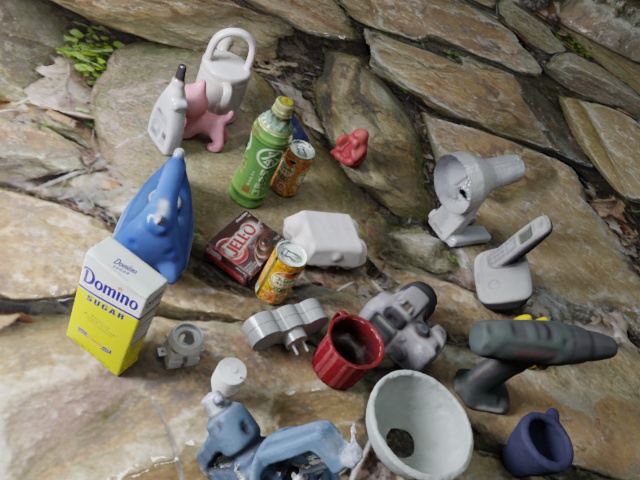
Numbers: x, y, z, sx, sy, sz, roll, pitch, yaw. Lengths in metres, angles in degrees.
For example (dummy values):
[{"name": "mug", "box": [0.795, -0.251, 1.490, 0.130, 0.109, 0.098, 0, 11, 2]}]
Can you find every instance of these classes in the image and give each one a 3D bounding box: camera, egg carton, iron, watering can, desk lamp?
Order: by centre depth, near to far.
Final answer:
[{"name": "iron", "box": [-0.239, -0.064, 0.886, 0.119, 0.141, 0.258, 16, 44, -16]}, {"name": "camera", "box": [0.159, 0.130, 0.965, 0.143, 0.100, 0.137, 44, 44, 13]}, {"name": "egg carton", "box": [0.009, 0.004, 1.020, 0.151, 0.069, 0.107, 3, 49, -28]}, {"name": "watering can", "box": [-0.190, -0.338, 1.134, 0.101, 0.194, 0.172, -12, 57, -37]}, {"name": "desk lamp", "box": [0.310, -0.091, 1.177, 0.204, 0.213, 0.117, -6, 54, -34]}]

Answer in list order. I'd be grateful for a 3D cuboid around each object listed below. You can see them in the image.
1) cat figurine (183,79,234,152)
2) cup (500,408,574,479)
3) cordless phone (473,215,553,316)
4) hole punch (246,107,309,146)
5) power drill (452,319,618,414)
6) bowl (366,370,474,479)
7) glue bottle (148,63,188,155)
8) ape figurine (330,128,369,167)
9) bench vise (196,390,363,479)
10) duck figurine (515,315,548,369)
[{"name": "cat figurine", "box": [-0.225, -0.244, 1.082, 0.128, 0.117, 0.067, 20, 43, -12]}, {"name": "cup", "box": [0.329, 0.318, 0.890, 0.091, 0.095, 0.118, 37, 42, 7]}, {"name": "cordless phone", "box": [0.384, 0.045, 1.113, 0.094, 0.185, 0.147, 19, 43, -13]}, {"name": "hole punch", "box": [-0.076, -0.210, 1.157, 0.101, 0.091, 0.109, 39, 43, 8]}, {"name": "power drill", "box": [0.321, 0.197, 0.915, 0.230, 0.208, 0.075, 13, 45, -19]}, {"name": "bowl", "box": [0.131, 0.278, 0.828, 0.168, 0.074, 0.167, 16, 44, -16]}, {"name": "glue bottle", "box": [-0.260, -0.236, 1.013, 0.037, 0.173, 0.078, -17, 60, -40]}, {"name": "ape figurine", "box": [0.075, -0.205, 1.238, 0.076, 0.092, 0.077, 11, 46, -21]}, {"name": "bench vise", "box": [-0.052, 0.248, 0.642, 0.207, 0.219, 0.121, 30, 42, -2]}, {"name": "duck figurine", "box": [0.400, 0.177, 1.072, 0.078, 0.086, 0.104, 20, 43, -13]}]
